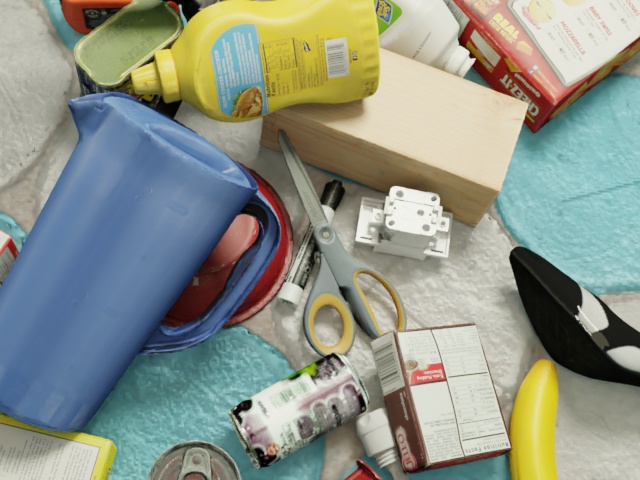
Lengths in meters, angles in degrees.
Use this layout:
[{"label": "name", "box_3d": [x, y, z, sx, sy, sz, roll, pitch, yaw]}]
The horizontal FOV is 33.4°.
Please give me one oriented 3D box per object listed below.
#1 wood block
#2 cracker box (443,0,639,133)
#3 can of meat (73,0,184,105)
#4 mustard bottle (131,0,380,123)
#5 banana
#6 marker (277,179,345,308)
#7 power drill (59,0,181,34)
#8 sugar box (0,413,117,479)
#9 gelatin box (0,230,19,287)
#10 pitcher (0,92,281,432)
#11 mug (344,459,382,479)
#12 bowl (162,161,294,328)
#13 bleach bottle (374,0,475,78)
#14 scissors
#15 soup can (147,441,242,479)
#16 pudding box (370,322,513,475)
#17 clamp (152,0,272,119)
[{"label": "wood block", "box_3d": [0.061, -0.100, 0.925, 0.206, 0.090, 0.090, 21, 70, 1]}, {"label": "cracker box", "box_3d": [0.227, -0.227, 0.997, 0.213, 0.072, 0.164, -38, 80, -17]}, {"label": "can of meat", "box_3d": [-0.163, -0.154, 0.925, 0.102, 0.084, 0.057, -42, 80, -18]}, {"label": "mustard bottle", "box_3d": [-0.051, -0.141, 0.833, 0.191, 0.096, 0.058, -13, 39, -8]}, {"label": "banana", "box_3d": [0.186, 0.196, 0.864, 0.069, 0.037, 0.198, -6, 72, -28]}, {"label": "marker", "box_3d": [-0.006, 0.001, 0.920, 0.020, 0.020, 0.121, 22, 70, 2]}, {"label": "power drill", "box_3d": [-0.168, -0.284, 0.986, 0.184, 0.057, 0.187, -3, 68, -3]}, {"label": "sugar box", "box_3d": [-0.255, 0.180, 0.820, 0.176, 0.048, 0.093, 14, 69, 3]}, {"label": "gelatin box", "box_3d": [-0.276, 0.038, 0.852, 0.030, 0.073, 0.089, 29, 71, 6]}, {"label": "pitcher", "box_3d": [-0.153, 0.025, 0.804, 0.149, 0.144, 0.243, 38, 101, 26]}, {"label": "mug", "box_3d": [0.033, 0.237, 0.813, 0.081, 0.093, 0.117, -37, 115, -12]}, {"label": "bowl", "box_3d": [-0.100, -0.008, 0.895, 0.162, 0.055, 0.162, 2, 71, -5]}, {"label": "bleach bottle", "box_3d": [0.026, -0.218, 0.969, 0.251, 0.103, 0.068, 35, 43, 0]}, {"label": "scissors", "box_3d": [-0.006, 0.014, 0.893, 0.096, 0.016, 0.202, -39, 93, -12]}, {"label": "soup can", "box_3d": [-0.094, 0.192, 0.800, 0.068, 0.102, 0.068, 2, 71, -5]}, {"label": "pudding box", "box_3d": [0.098, 0.126, 0.862, 0.089, 0.039, 0.113, -2, 70, -34]}, {"label": "clamp", "box_3d": [-0.100, -0.185, 0.881, 0.209, 0.036, 0.164, -25, 95, -24]}]
